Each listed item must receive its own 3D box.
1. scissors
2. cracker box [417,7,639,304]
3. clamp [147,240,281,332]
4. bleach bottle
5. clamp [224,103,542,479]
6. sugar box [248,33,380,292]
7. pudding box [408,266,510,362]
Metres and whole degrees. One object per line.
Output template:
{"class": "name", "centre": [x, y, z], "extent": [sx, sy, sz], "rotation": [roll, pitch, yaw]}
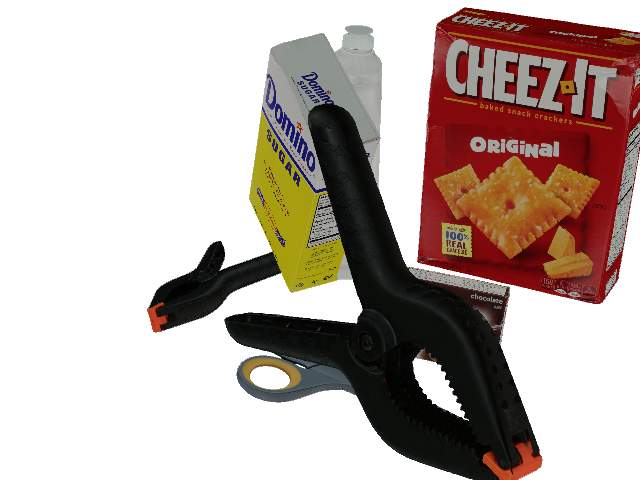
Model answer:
{"class": "scissors", "centre": [0.016, 0.127, 0.888], "extent": [0.202, 0.016, 0.096], "rotation": [32, 50, 22]}
{"class": "cracker box", "centre": [0.171, -0.068, 0.871], "extent": [0.164, 0.214, 0.072], "rotation": [14, 29, 24]}
{"class": "clamp", "centre": [-0.112, 0.047, 1.152], "extent": [0.120, 0.039, 0.171], "rotation": [-5, 26, 35]}
{"class": "bleach bottle", "centre": [0.031, -0.092, 1.093], "extent": [0.068, 0.251, 0.102], "rotation": [-1, 28, -10]}
{"class": "clamp", "centre": [0.035, 0.039, 0.554], "extent": [0.036, 0.165, 0.210], "rotation": [-14, 41, -42]}
{"class": "sugar box", "centre": [-0.010, -0.048, 0.736], "extent": [0.048, 0.093, 0.176], "rotation": [-17, -28, -16]}
{"class": "pudding box", "centre": [0.137, 0.083, 1.126], "extent": [0.113, 0.090, 0.039], "rotation": [10, 22, 11]}
